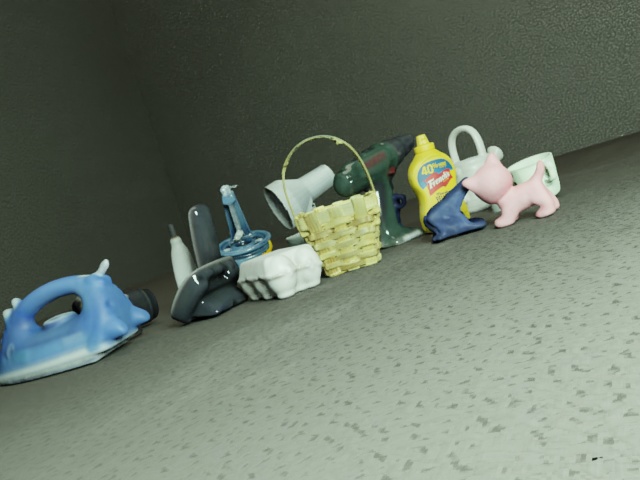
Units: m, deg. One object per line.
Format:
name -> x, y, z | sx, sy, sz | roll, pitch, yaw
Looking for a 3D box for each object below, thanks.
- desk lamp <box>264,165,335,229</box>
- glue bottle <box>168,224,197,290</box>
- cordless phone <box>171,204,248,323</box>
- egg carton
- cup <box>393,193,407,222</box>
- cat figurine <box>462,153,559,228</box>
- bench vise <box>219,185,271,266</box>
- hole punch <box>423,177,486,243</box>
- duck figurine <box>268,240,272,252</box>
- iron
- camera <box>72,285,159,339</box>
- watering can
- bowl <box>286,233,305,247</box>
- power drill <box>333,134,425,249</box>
desk lamp -> -0.014, -0.068, 1.412 | 0.203, 0.213, 0.117 | -19, 4, -19
glue bottle -> -0.260, 0.051, 1.102 | 0.037, 0.173, 0.078 | -18, 4, 0
cordless phone -> -0.205, 0.036, 0.964 | 0.094, 0.185, 0.148 | -16, 4, 18
egg carton -> -0.065, 0.054, 0.940 | 0.107, 0.069, 0.150 | -20, 4, -34
cup -> 0.157, -0.052, 1.291 | 0.117, 0.095, 0.092 | -14, 5, 46
cat figurine -> 0.297, -0.085, 0.905 | 0.127, 0.118, 0.067 | -16, 4, 27
bench vise -> -0.183, -0.007, 1.246 | 0.122, 0.220, 0.207 | -19, 4, -24
hole punch -> 0.225, -0.053, 0.985 | 0.101, 0.091, 0.109 | -17, 4, 12
duck figurine -> -0.135, 0.034, 1.471 | 0.104, 0.086, 0.078 | -15, 4, 34
iron -> -0.410, 0.129, 0.891 | 0.258, 0.141, 0.119 | -17, 4, 7
camera -> -0.364, 0.126, 1.040 | 0.137, 0.101, 0.142 | -21, 5, -41
watering can -> 0.351, -0.168, 1.312 | 0.100, 0.194, 0.173 | -15, 5, 37
bowl -> 0.012, 0.005, 1.291 | 0.167, 0.075, 0.167 | -18, 3, 1
power drill -> 0.134, -0.096, 1.156 | 0.230, 0.208, 0.075 | -21, 5, -39
